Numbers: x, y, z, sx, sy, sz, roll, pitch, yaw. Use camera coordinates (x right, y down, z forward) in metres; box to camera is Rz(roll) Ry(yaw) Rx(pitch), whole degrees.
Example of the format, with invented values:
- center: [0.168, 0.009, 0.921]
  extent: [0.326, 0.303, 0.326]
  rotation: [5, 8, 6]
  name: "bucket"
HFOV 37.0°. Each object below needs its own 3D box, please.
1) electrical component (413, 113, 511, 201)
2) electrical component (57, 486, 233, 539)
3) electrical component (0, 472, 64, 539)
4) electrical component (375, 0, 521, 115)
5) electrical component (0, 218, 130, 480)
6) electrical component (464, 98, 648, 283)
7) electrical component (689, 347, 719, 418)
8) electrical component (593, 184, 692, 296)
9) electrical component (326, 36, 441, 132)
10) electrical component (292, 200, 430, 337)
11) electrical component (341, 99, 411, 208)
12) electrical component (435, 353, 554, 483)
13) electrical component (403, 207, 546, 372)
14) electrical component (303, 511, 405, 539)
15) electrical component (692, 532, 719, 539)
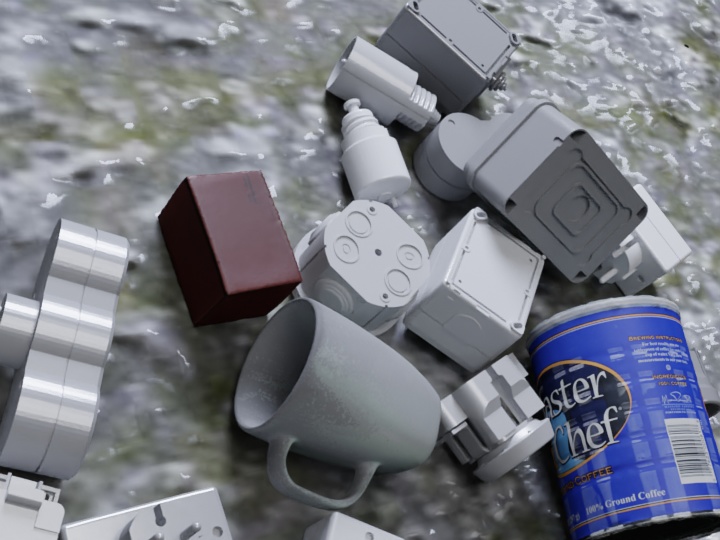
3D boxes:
- center: [0.113, -0.091, 0.777]
  extent: [0.138, 0.074, 0.052]
  rotation: [-4, 66, -32]
  name: "electrical component"
- center: [-0.100, 0.136, 0.525]
  extent: [0.083, 0.076, 0.047]
  rotation: [-8, 69, -33]
  name: "electrical component"
- center: [-0.202, 0.117, 0.484]
  extent: [0.121, 0.063, 0.078]
  rotation: [20, 55, -19]
  name: "electrical component"
- center: [0.068, -0.160, 0.798]
  extent: [0.096, 0.061, 0.061]
  rotation: [41, 51, -4]
  name: "electrical component"
- center: [-0.170, 0.034, 0.556]
  extent: [0.074, 0.052, 0.138]
  rotation: [18, 57, -21]
  name: "electrical component"
- center: [0.134, -0.055, 0.739]
  extent: [0.113, 0.078, 0.057]
  rotation: [39, 8, -40]
  name: "electrical component"
- center: [0.234, 0.083, 0.773]
  extent: [0.040, 0.040, 0.046]
  rotation: [7, 55, -27]
  name: "electrical component"
- center: [0.194, -0.014, 0.798]
  extent: [0.077, 0.047, 0.065]
  rotation: [-31, 82, -38]
  name: "electrical component"
- center: [0.021, -0.126, 0.763]
  extent: [0.081, 0.043, 0.043]
  rotation: [29, 53, -13]
  name: "electrical component"
- center: [0.000, 0.000, 0.675]
  extent: [0.080, 0.051, 0.080]
  rotation: [14, 58, -23]
  name: "electrical component"
- center: [0.006, -0.080, 0.731]
  extent: [0.040, 0.040, 0.078]
  rotation: [-6, 68, -33]
  name: "electrical component"
- center: [0.083, 0.094, 0.667]
  extent: [0.078, 0.058, 0.057]
  rotation: [-28, 77, -38]
  name: "electrical component"
- center: [0.076, 0.011, 0.711]
  extent: [0.062, 0.061, 0.096]
  rotation: [35, 44, -9]
  name: "electrical component"
- center: [0.000, 0.164, 0.566]
  extent: [0.047, 0.077, 0.065]
  rotation: [26, 54, -16]
  name: "electrical component"
- center: [0.226, 0.167, 0.725]
  extent: [0.035, 0.035, 0.061]
  rotation: [2, 61, -29]
  name: "electrical component"
